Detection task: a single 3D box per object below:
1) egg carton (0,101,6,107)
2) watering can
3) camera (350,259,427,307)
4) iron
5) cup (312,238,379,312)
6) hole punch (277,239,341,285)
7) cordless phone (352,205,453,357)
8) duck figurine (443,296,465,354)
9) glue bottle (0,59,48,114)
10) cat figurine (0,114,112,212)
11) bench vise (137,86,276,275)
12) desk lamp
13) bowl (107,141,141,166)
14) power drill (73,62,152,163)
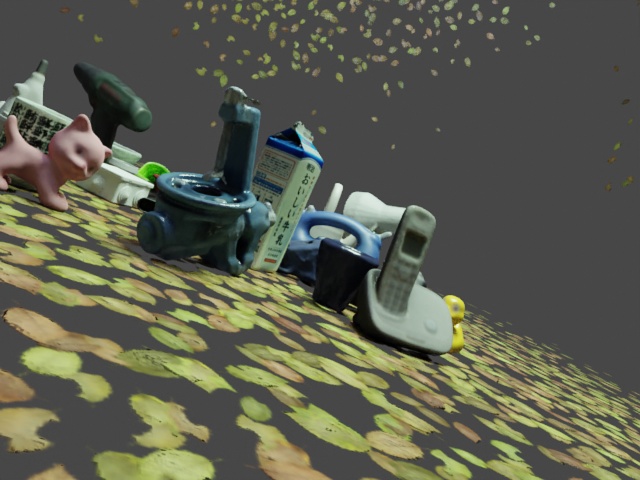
[{"bbox_3d":[-0.607,-0.232,1.184,0.107,0.069,0.150,24,3,-2],"label":"egg carton"},{"bbox_3d":[0.014,-0.031,1.269,0.173,0.194,0.100,23,3,-22],"label":"watering can"},{"bbox_3d":[0.098,0.077,0.941,0.136,0.101,0.143,24,3,7],"label":"camera"},{"bbox_3d":[0.010,0.004,1.142,0.258,0.141,0.119,24,3,5],"label":"iron"},{"bbox_3d":[0.026,0.053,0.851,0.092,0.095,0.117,23,3,-8],"label":"cup"},{"bbox_3d":[-0.020,0.026,1.009,0.101,0.091,0.108,23,3,-7],"label":"hole punch"},{"bbox_3d":[0.137,0.057,0.786,0.148,0.185,0.094,22,3,-27],"label":"cordless phone"},{"bbox_3d":[0.210,0.135,0.943,0.077,0.086,0.105,26,4,39],"label":"duck figurine"},{"bbox_3d":[-0.537,-0.250,1.049,0.037,0.173,0.078,26,4,35],"label":"glue bottle"},{"bbox_3d":[-0.319,-0.103,0.688,0.128,0.118,0.067,22,4,-32],"label":"cat figurine"},{"bbox_3d":[-0.122,-0.074,0.730,0.121,0.220,0.208,24,3,12],"label":"bench vise"},{"bbox_3d":[0.134,0.007,1.347,0.202,0.213,0.118,26,3,29],"label":"desk lamp"},{"bbox_3d":[-0.501,-0.195,1.307,0.167,0.075,0.167,24,3,-1],"label":"bowl"},{"bbox_3d":[-0.450,-0.237,1.156,0.229,0.208,0.076,25,3,23],"label":"power drill"}]
